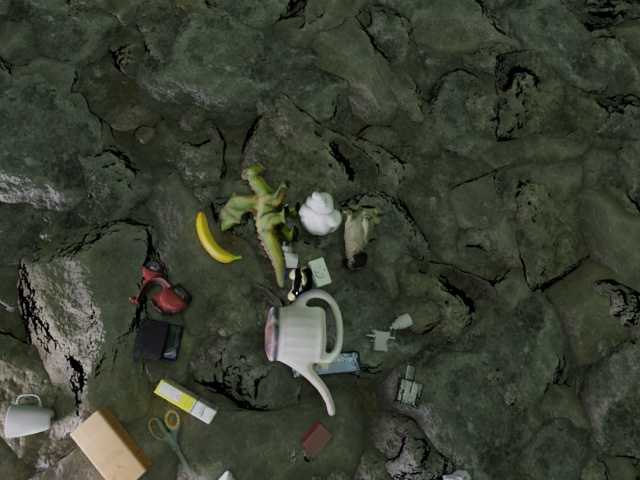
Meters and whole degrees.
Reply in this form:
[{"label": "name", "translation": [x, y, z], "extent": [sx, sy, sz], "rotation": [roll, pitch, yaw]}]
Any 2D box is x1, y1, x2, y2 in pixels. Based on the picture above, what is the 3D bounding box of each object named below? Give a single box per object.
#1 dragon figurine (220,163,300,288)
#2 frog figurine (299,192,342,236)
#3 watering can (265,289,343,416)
[{"label": "dragon figurine", "translation": [-0.196, -0.061, 1.606], "extent": [0.242, 0.120, 0.417], "rotation": [0, 69, 16]}, {"label": "frog figurine", "translation": [0.005, -0.081, 1.602], "extent": [0.137, 0.158, 0.124], "rotation": [24, 76, -1]}, {"label": "watering can", "translation": [-0.046, 0.312, 1.463], "extent": [0.224, 0.102, 0.352], "rotation": [3, 74, -5]}]
